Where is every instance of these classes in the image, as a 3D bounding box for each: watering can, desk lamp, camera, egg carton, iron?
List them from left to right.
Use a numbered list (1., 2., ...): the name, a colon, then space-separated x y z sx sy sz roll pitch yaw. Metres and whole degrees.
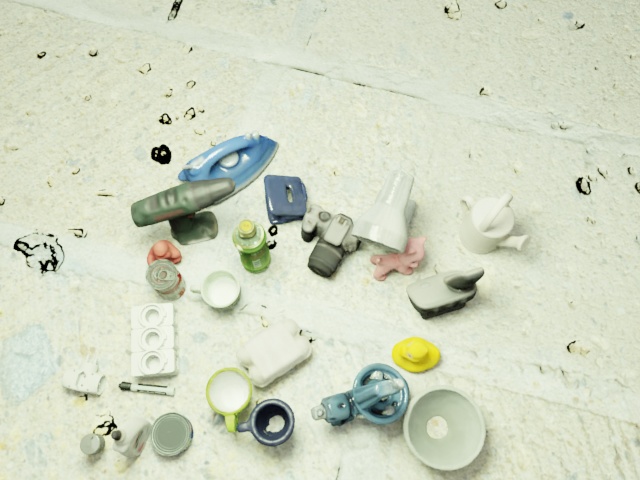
1. iron: -0.211 -0.197 1.352 0.258 0.141 0.118 -34 74 -12
2. egg carton: -0.099 0.241 1.236 0.150 0.069 0.107 -33 74 -12
3. camera: 0.012 0.005 1.306 0.143 0.101 0.137 26 72 8
4. desk lamp: 0.149 -0.053 1.269 0.118 0.213 0.203 20 71 6
5. watering can: 0.389 -0.042 1.281 0.172 0.194 0.101 22 71 7

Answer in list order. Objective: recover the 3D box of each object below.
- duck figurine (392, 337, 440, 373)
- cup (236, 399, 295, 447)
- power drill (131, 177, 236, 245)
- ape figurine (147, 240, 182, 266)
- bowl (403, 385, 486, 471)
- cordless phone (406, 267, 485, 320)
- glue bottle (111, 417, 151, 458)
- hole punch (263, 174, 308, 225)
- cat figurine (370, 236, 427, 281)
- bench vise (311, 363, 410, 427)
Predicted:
1. duck figurine: 0.210 0.242 1.233 0.104 0.086 0.077 4 70 1
2. cup: -0.108 0.378 1.173 0.118 0.095 0.091 -10 71 -5
3. power drill: -0.288 -0.064 1.267 0.229 0.208 0.075 -14 71 -6
4. ape figurine: -0.355 0.030 1.294 0.078 0.092 0.076 0 70 -1
5. bowl: 0.252 0.389 1.187 0.167 0.075 0.167 0 70 -1
6. cordless phone: 0.271 0.099 1.233 0.147 0.185 0.094 -20 72 -8
7. glue bottle: -0.378 0.386 1.123 0.037 0.173 0.078 13 71 4
8. hole punch: -0.080 -0.102 1.347 0.101 0.091 0.108 -10 71 -4
9. cat figurine: 0.181 0.037 1.289 0.128 0.118 0.067 -14 71 -6
10. bench vise: 0.092 0.323 1.130 0.207 0.220 0.121 -33 74 -12
